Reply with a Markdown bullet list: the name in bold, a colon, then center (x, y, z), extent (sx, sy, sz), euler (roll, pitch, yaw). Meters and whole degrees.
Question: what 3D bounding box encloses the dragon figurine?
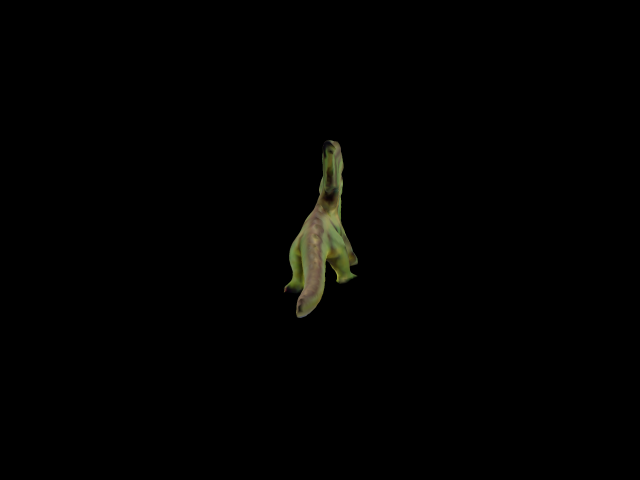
- **dragon figurine**: center (0.003, -0.043, 0.850), extent (0.122, 0.241, 0.413), euler (0, 9, 4)
